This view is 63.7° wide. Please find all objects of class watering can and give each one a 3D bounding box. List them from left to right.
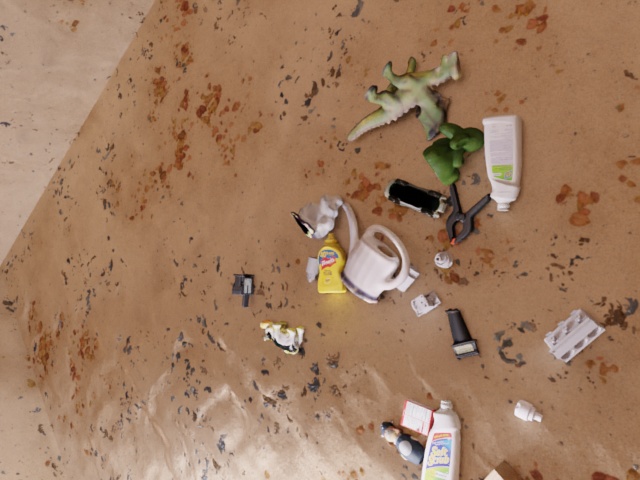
[{"bbox_3d":[0.136,0.044,1.581,0.103,0.222,0.353,15,21,-43],"label":"watering can"}]

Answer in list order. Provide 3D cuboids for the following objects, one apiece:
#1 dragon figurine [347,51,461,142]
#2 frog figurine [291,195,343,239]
[{"bbox_3d":[0.269,-0.399,1.549,0.246,0.403,0.123,46,29,21],"label":"dragon figurine"},{"bbox_3d":[0.005,-0.086,1.704,0.161,0.120,0.139,-37,38,-15],"label":"frog figurine"}]
